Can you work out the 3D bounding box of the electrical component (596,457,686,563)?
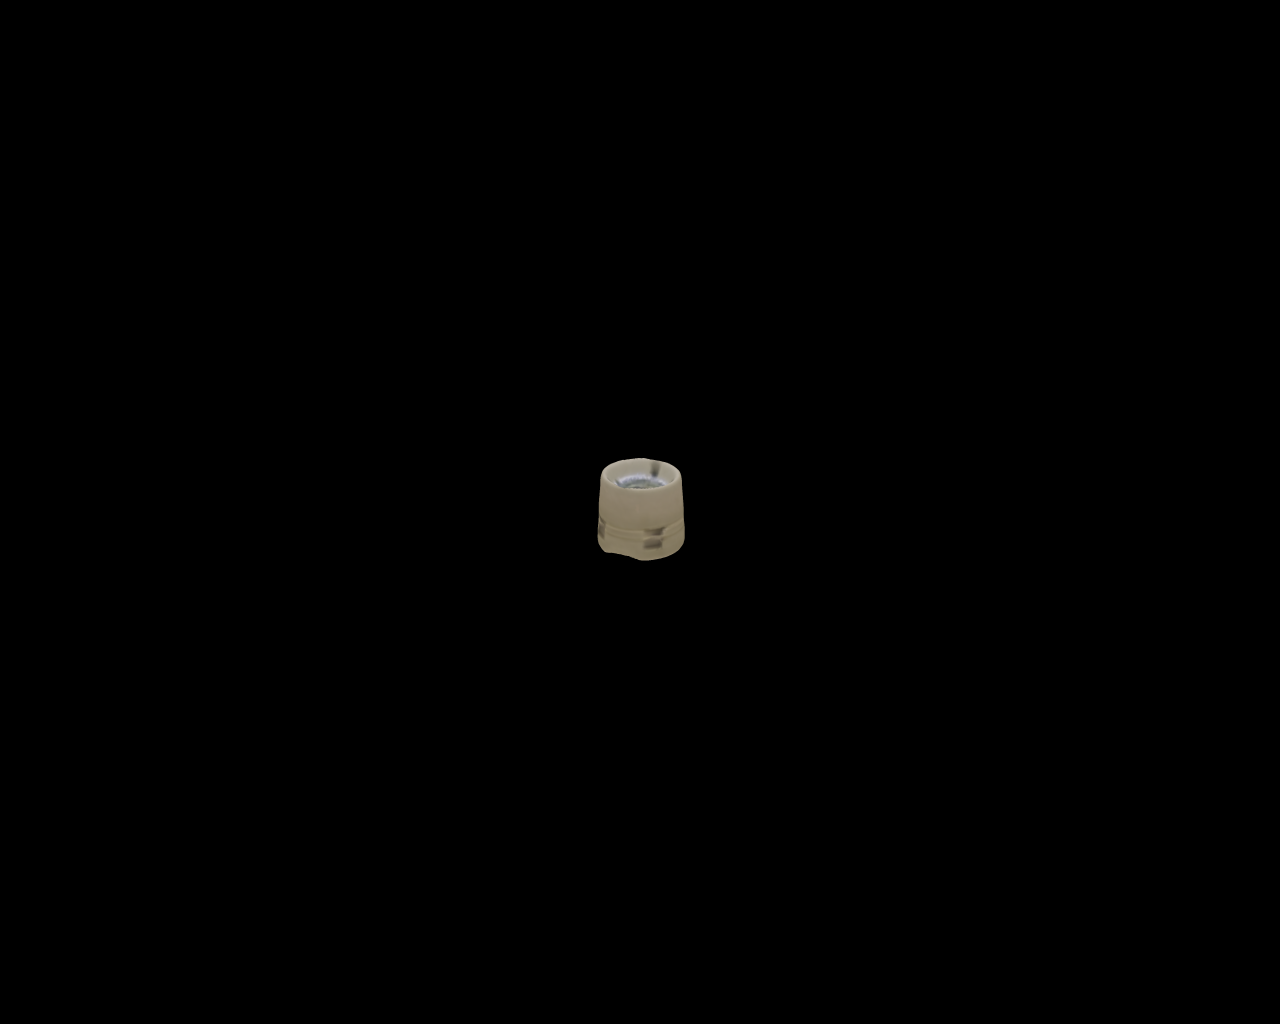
[{"bbox_3d":[0.001,-0.003,0.650,0.055,0.047,0.055,0,26,0],"label":"electrical component"}]
